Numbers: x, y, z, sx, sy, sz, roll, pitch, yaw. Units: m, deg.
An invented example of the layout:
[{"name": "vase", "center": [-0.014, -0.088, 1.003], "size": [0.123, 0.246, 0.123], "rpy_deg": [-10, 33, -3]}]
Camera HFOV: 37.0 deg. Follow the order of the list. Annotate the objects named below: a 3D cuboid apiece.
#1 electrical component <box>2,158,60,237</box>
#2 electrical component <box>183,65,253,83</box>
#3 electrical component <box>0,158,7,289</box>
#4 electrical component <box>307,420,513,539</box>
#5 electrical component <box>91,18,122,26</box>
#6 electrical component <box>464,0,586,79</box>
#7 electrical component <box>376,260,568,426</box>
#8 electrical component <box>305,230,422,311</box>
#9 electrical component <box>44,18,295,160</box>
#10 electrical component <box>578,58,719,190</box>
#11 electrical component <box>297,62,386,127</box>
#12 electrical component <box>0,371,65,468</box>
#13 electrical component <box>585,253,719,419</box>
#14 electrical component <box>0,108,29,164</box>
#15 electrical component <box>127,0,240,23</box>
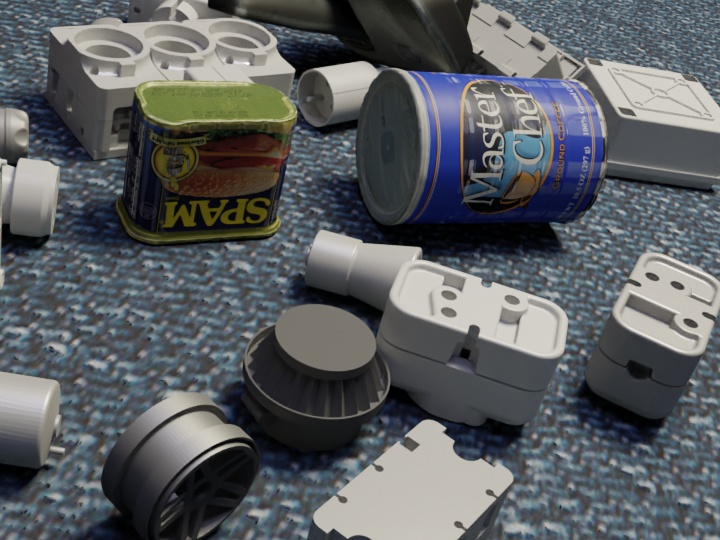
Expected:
[{"name": "electrical component", "center": [-0.204, -0.043, 0.618], "size": [0.055, 0.045, 0.045], "rpy_deg": [7, 35, -13]}, {"name": "electrical component", "center": [-0.109, -0.093, 0.706], "size": [0.077, 0.065, 0.047], "rpy_deg": [-12, 43, -34]}, {"name": "electrical component", "center": [-0.213, -0.017, 0.532], "size": [0.061, 0.096, 0.061], "rpy_deg": [8, 35, -10]}, {"name": "electrical component", "center": [0.018, 0.117, 0.466], "size": [0.050, 0.055, 0.089], "rpy_deg": [32, 38, 23]}, {"name": "electrical component", "center": [-0.192, -0.176, 0.821], "size": [0.035, 0.035, 0.061], "rpy_deg": [11, 32, -7]}, {"name": "electrical component", "center": [0.118, -0.181, 0.910], "size": [0.079, 0.063, 0.121], "rpy_deg": [-43, 55, -5]}, {"name": "electrical component", "center": [0.057, 0.042, 0.584], "size": [0.095, 0.059, 0.053], "rpy_deg": [18, 34, 4]}, {"name": "electrical component", "center": [0.000, 0.000, 0.640], "size": [0.065, 0.044, 0.044], "rpy_deg": [15, 34, 9]}, {"name": "electrical component", "center": [-0.133, -0.135, 0.761], "size": [0.150, 0.061, 0.089], "rpy_deg": [-12, 43, -34]}, {"name": "electrical component", "center": [0.239, -0.122, 0.891], "size": [0.109, 0.056, 0.108], "rpy_deg": [7, 35, -12]}, {"name": "electrical component", "center": [-0.004, -0.138, 0.831], "size": [0.081, 0.043, 0.043], "rpy_deg": [-18, 46, -39]}, {"name": "electrical component", "center": [-0.171, 0.064, 0.482], "size": [0.078, 0.040, 0.040], "rpy_deg": [10, 35, -7]}, {"name": "electrical component", "center": [0.172, 0.040, 0.631], "size": [0.054, 0.059, 0.095], "rpy_deg": [25, 36, 14]}, {"name": "electrical component", "center": [-0.239, -0.084, 0.672], "size": [0.061, 0.035, 0.035], "rpy_deg": [0, 37, -17]}, {"name": "electrical component", "center": [-0.145, -0.198, 0.858], "size": [0.083, 0.047, 0.075], "rpy_deg": [16, 34, 1]}]
